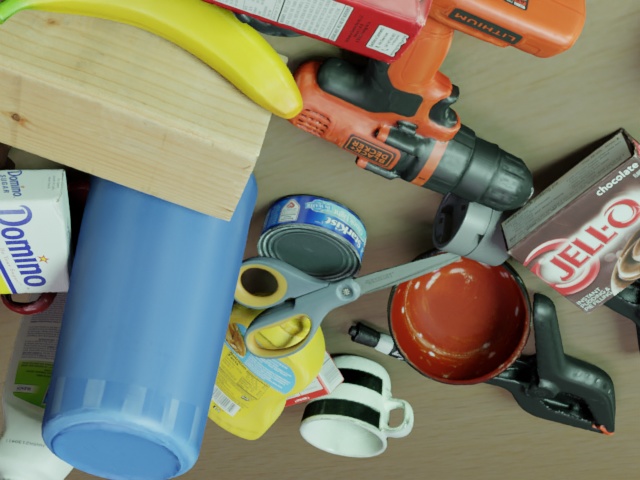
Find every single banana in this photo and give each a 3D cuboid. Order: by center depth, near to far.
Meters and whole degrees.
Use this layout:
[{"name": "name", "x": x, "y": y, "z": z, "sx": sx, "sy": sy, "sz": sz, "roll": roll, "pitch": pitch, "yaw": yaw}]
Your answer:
[{"name": "banana", "x": -0.100, "y": -0.134, "z": 0.673, "sx": 0.197, "sy": 0.069, "sz": 0.037, "roll": 16, "pitch": 166, "yaw": -8}]

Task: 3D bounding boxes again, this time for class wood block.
[{"name": "wood block", "x": -0.138, "y": -0.101, "z": 0.716, "sx": 0.206, "sy": 0.090, "sz": 0.091, "roll": 19, "pitch": 147, "yaw": -8}]

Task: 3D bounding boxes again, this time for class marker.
[{"name": "marker", "x": 0.082, "y": 0.105, "z": 0.998, "sx": 0.121, "sy": 0.020, "sz": 0.020, "roll": 23, "pitch": 146, "yaw": -12}]

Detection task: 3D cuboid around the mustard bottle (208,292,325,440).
[{"name": "mustard bottle", "x": -0.049, "y": 0.100, "z": 0.948, "sx": 0.096, "sy": 0.058, "sz": 0.192, "roll": 43, "pitch": 135, "yaw": 5}]

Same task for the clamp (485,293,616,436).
[{"name": "clamp", "x": 0.189, "y": 0.123, "z": 0.967, "sx": 0.165, "sy": 0.036, "sz": 0.209, "roll": -19, "pitch": 134, "yaw": 41}]

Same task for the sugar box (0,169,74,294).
[{"name": "sugar box", "x": -0.272, "y": -0.004, "z": 0.777, "sx": 0.176, "sy": 0.048, "sz": 0.093, "roll": 0, "pitch": 132, "yaw": -6}]

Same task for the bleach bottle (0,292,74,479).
[{"name": "bleach bottle", "x": -0.226, "y": 0.112, "z": 0.912, "sx": 0.103, "sy": 0.250, "sz": 0.068, "roll": 0, "pitch": 144, "yaw": 20}]

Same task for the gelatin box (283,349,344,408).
[{"name": "gelatin box", "x": -0.030, "y": 0.109, "z": 1.004, "sx": 0.073, "sy": 0.030, "sz": 0.089, "roll": -24, "pitch": 100, "yaw": 43}]

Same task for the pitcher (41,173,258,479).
[{"name": "pitcher", "x": -0.128, "y": 0.053, "z": 0.795, "sx": 0.145, "sy": 0.242, "sz": 0.149, "roll": -12, "pitch": 142, "yaw": 25}]

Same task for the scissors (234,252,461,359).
[{"name": "scissors", "x": 0.005, "y": 0.027, "z": 0.841, "sx": 0.202, "sy": 0.016, "sz": 0.096, "roll": -36, "pitch": 95, "yaw": 28}]

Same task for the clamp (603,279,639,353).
[{"name": "clamp", "x": 0.275, "y": 0.048, "z": 0.823, "sx": 0.120, "sy": 0.039, "sz": 0.171, "roll": -17, "pitch": 135, "yaw": 37}]

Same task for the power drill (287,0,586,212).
[{"name": "power drill", "x": 0.084, "y": -0.097, "z": 0.666, "sx": 0.184, "sy": 0.057, "sz": 0.188, "roll": 22, "pitch": 146, "yaw": -10}]

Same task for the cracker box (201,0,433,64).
[{"name": "cracker box", "x": -0.037, "y": -0.191, "z": 0.472, "sx": 0.213, "sy": 0.164, "sz": 0.072, "roll": 18, "pitch": 169, "yaw": -5}]

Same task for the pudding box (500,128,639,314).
[{"name": "pudding box", "x": 0.196, "y": -0.010, "z": 0.737, "sx": 0.090, "sy": 0.039, "sz": 0.114, "roll": 34, "pitch": 118, "yaw": -28}]

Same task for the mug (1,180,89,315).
[{"name": "mug", "x": -0.231, "y": 0.007, "z": 0.889, "sx": 0.082, "sy": 0.117, "sz": 0.093, "roll": 1, "pitch": 156, "yaw": 27}]

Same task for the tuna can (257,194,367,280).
[{"name": "tuna can", "x": -0.006, "y": 0.001, "z": 0.864, "sx": 0.086, "sy": 0.033, "sz": 0.086, "roll": 10, "pitch": 146, "yaw": 7}]
